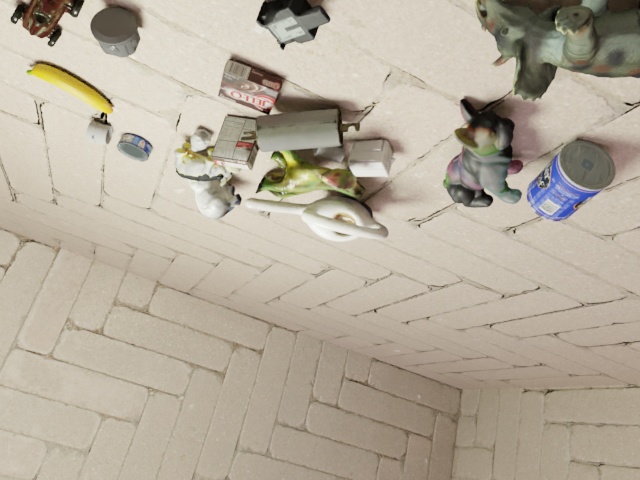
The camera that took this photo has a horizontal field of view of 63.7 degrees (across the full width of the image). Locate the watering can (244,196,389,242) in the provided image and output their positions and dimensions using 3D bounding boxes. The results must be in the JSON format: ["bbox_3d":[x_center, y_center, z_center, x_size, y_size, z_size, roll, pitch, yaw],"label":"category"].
[{"bbox_3d":[0.004,-0.064,1.281,0.348,0.103,0.226,15,11,9],"label":"watering can"}]

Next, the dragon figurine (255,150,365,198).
[{"bbox_3d":[-0.017,-0.130,1.209,0.242,0.122,0.410,18,-1,-9],"label":"dragon figurine"}]

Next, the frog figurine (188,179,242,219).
[{"bbox_3d":[-0.307,-0.132,1.384,0.158,0.141,0.121,29,-58,-34],"label":"frog figurine"}]
